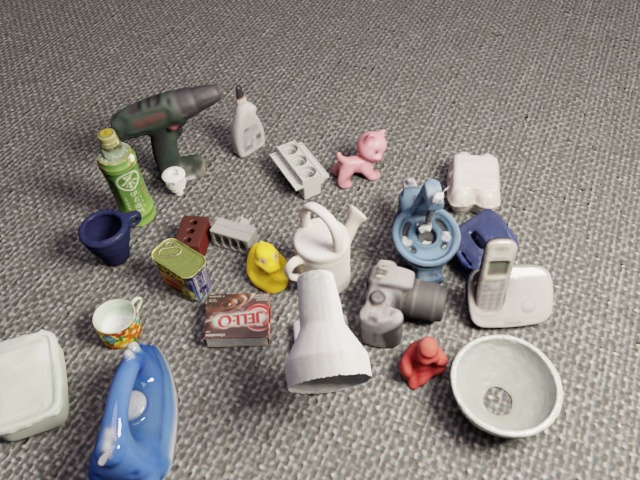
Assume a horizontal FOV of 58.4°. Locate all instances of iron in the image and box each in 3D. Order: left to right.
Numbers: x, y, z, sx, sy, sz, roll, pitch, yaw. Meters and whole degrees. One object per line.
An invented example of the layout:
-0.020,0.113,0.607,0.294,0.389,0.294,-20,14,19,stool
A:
-0.283,0.243,0.857,0.118,0.141,0.258,-3,51,0,iron

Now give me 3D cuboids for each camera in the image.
0.144,0.106,0.980,0.136,0.101,0.143,10,52,11,camera

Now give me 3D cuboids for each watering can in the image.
0.008,0.002,1.008,0.100,0.194,0.173,20,54,17,watering can

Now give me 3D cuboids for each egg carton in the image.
0.314,-0.118,1.176,0.107,0.069,0.150,5,51,7,egg carton

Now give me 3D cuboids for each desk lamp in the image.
0.004,0.157,0.870,0.118,0.214,0.203,-7,51,-4,desk lamp

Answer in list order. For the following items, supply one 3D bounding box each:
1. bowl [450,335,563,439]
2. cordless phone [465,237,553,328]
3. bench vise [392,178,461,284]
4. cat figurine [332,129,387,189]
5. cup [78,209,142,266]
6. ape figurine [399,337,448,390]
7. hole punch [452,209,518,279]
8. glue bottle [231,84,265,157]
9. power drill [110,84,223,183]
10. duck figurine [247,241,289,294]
0.280,0.236,0.886,0.167,0.075,0.167,-1,51,1,bowl
0.323,0.064,0.952,0.147,0.185,0.094,-5,51,-2,cordless phone
0.172,-0.045,1.025,0.122,0.220,0.207,-21,53,-14,bench vise
0.089,-0.182,1.205,0.128,0.118,0.067,-19,53,-13,cat figurine
-0.387,-0.003,1.091,0.118,0.095,0.091,-31,56,-21,cup
0.167,0.187,0.918,0.077,0.092,0.076,5,51,6,ape figurine
0.297,0.011,1.058,0.101,0.091,0.108,-19,53,-13,hole punch
-0.164,-0.264,1.245,0.078,0.173,0.037,-36,58,-24,glue bottle
-0.302,-0.220,1.192,0.230,0.208,0.075,-12,51,-7,power drill
-0.099,0.037,1.054,0.078,0.086,0.104,-23,54,-16,duck figurine
